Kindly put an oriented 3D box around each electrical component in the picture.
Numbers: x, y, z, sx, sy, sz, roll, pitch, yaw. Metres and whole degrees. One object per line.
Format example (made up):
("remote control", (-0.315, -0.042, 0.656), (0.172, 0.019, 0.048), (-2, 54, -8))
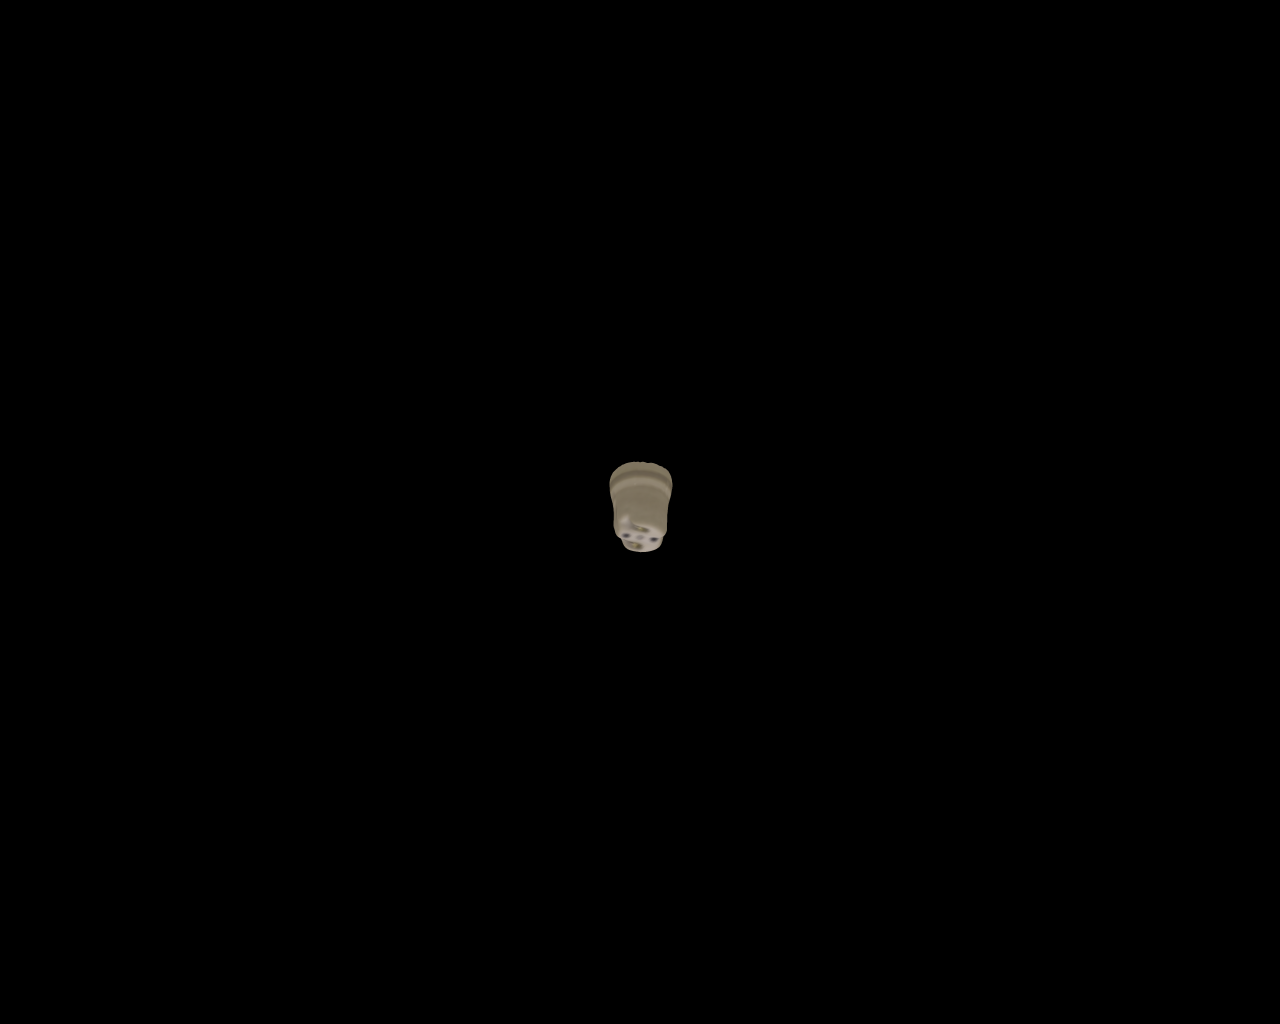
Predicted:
("electrical component", (0.001, -0.003, 0.650), (0.040, 0.046, 0.040), (0, -35, 0))
